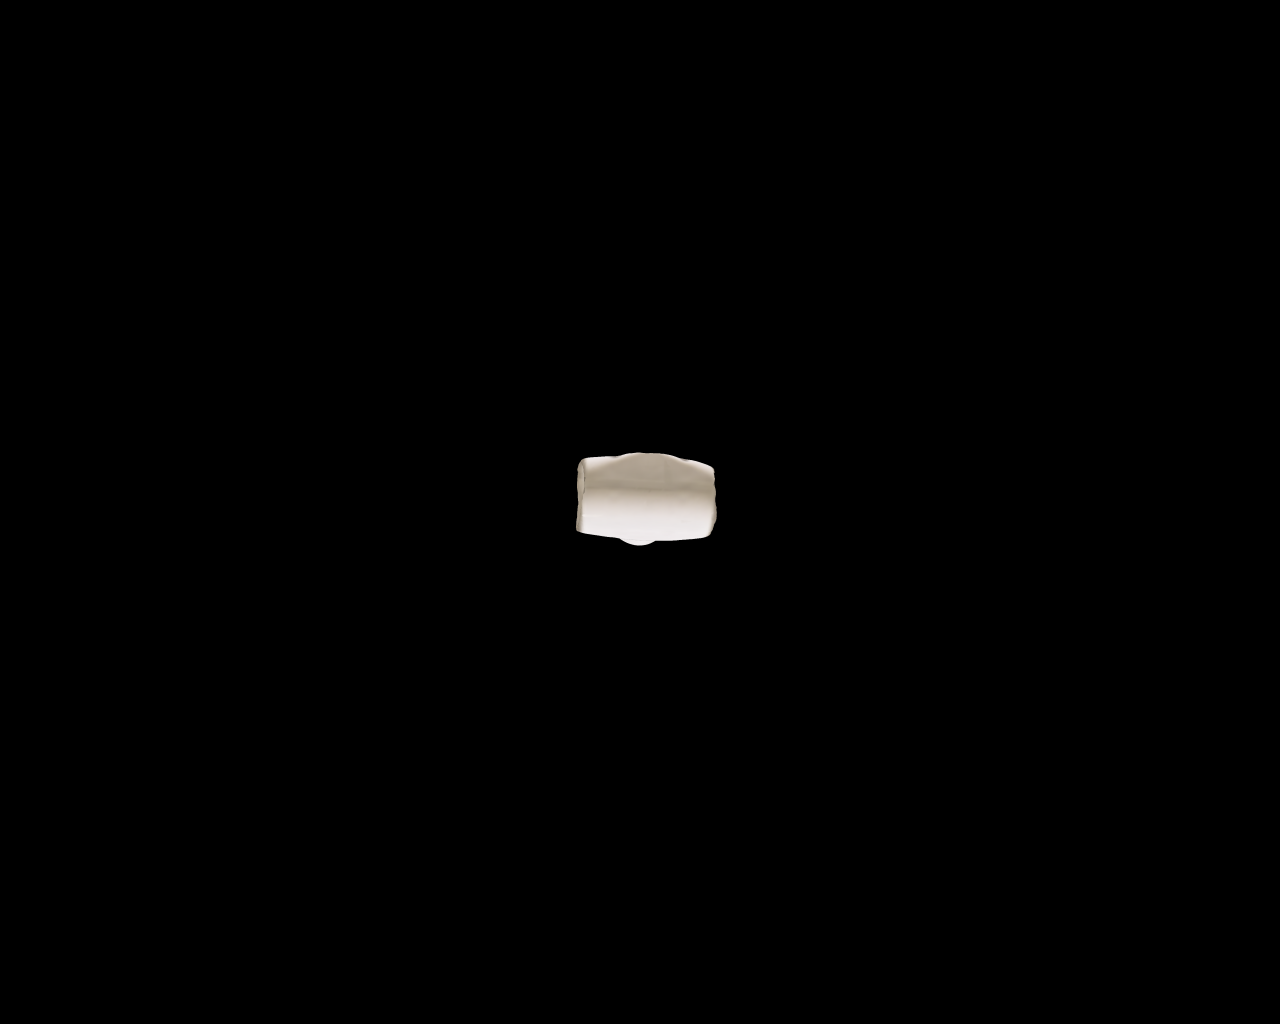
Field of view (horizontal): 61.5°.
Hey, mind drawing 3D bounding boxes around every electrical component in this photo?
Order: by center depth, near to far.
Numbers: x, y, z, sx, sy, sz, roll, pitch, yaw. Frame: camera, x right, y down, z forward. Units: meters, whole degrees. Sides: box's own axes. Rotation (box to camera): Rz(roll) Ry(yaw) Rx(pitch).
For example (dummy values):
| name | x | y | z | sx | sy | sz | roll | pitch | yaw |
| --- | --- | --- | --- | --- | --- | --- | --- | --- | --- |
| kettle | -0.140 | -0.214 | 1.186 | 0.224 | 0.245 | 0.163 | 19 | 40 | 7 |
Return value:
| name | x | y | z | sx | sy | sz | roll | pitch | yaw |
| --- | --- | --- | --- | --- | --- | --- | --- | --- | --- |
| electrical component | 0.001 | -0.003 | 0.650 | 0.077 | 0.044 | 0.079 | 2 | -19 | -7 |
